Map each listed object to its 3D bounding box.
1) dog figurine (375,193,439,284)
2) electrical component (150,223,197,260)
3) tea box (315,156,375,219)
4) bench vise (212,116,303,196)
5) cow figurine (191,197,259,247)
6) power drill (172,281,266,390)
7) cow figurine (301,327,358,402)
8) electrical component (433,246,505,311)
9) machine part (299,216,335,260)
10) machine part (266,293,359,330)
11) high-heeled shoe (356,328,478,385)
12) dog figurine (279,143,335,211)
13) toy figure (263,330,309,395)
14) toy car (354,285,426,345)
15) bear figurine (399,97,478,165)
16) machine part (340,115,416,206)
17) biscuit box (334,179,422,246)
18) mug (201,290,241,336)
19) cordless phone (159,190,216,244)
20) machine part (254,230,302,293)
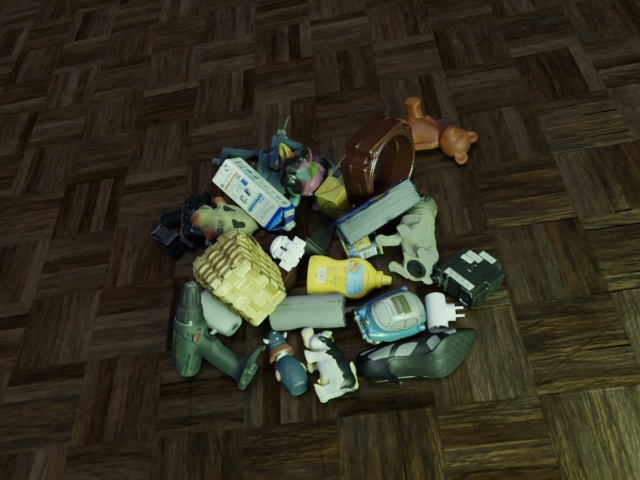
[{"bbox_3d":[0.245,-0.005,1.263,0.121,0.172,0.190,-15,16,46],"label":"dog figurine"},{"bbox_3d":[-0.380,0.012,1.403,0.119,0.074,0.048,31,68,26],"label":"electrical component"},{"bbox_3d":[0.067,-0.138,1.384,0.068,0.098,0.169,26,67,28],"label":"tea box"},{"bbox_3d":[-0.169,-0.220,1.472,0.241,0.129,0.223,6,76,-4],"label":"bench vise"},{"bbox_3d":[-0.236,-0.040,1.343,0.085,0.195,0.127,-46,57,27],"label":"cow figurine"},{"bbox_3d":[-0.225,0.219,1.152,0.207,0.231,0.086,22,27,5],"label":"power drill"},{"bbox_3d":[0.017,0.251,1.142,0.098,0.068,0.167,-18,55,-3],"label":"cow figurine"},{"bbox_3d":[0.334,0.078,1.184,0.134,0.058,0.115,-30,54,-26],"label":"electrical component"},{"bbox_3d":[-0.003,-0.004,1.330,0.084,0.039,0.139,36,56,-8],"label":"machine part"},{"bbox_3d":[-0.026,0.162,1.211,0.243,0.079,0.079,-6,55,10],"label":"machine part"},{"bbox_3d":[0.200,0.232,1.131,0.249,0.086,0.145,-22,20,-24],"label":"high-heeled shoe"},{"bbox_3d":[-0.034,-0.181,1.364,0.109,0.219,0.191,18,62,20],"label":"dog figurine"},{"bbox_3d":[-0.077,0.263,1.164,0.057,0.064,0.155,-54,46,21],"label":"toy figure"},{"bbox_3d":[0.158,0.152,1.133,0.162,0.103,0.109,-9,62,-23],"label":"toy car"},{"bbox_3d":[0.304,-0.281,1.410,0.196,0.131,0.120,22,72,32],"label":"bear figurine"},{"bbox_3d":[0.150,-0.185,1.322,0.087,0.200,0.201,23,56,35],"label":"machine part"},{"bbox_3d":[0.131,-0.066,1.247,0.203,0.062,0.059,-32,10,-1],"label":"biscuit box"},{"bbox_3d":[-0.245,0.181,1.249,0.107,0.080,0.109,32,63,20],"label":"mug"},{"bbox_3d":[-0.360,-0.044,1.446,0.184,0.088,0.147,-17,54,16],"label":"cordless phone"},{"bbox_3d":[-0.133,0.061,1.320,0.179,0.056,0.179,-6,56,9],"label":"machine part"}]
